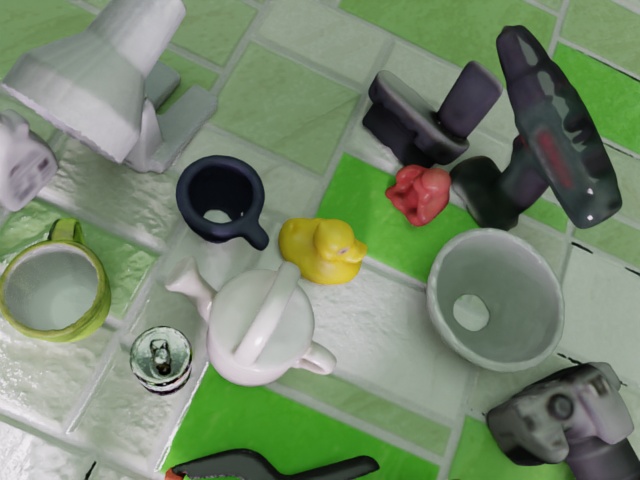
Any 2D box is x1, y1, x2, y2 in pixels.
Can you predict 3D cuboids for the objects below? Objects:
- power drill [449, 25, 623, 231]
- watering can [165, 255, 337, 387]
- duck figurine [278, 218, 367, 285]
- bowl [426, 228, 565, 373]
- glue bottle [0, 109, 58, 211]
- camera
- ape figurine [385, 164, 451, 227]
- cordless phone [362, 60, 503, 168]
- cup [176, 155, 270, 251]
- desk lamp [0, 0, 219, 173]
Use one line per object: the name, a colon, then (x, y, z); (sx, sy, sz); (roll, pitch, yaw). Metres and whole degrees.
power drill: (0.237, -0.102, 0.672); (0.076, 0.208, 0.229); (-28, 78, -20)
watering can: (-0.064, 0.077, 0.544); (0.173, 0.194, 0.101); (9, 68, -9)
duck figurine: (0.006, 0.002, 0.647); (0.104, 0.086, 0.077); (26, 66, -2)
bowl: (0.192, 0.075, 0.669); (0.167, 0.074, 0.167); (4, 69, -11)
glue bottle: (-0.310, -0.093, 0.563); (0.037, 0.173, 0.078); (34, 66, 2)
camera: (0.284, 0.215, 0.623); (0.143, 0.100, 0.137); (-21, 76, -19)
ape figurine: (0.128, -0.060, 0.695); (0.076, 0.092, 0.078); (5, 69, -11)
cordless phone: (0.137, -0.175, 0.689); (0.147, 0.185, 0.094); (41, 67, 4)
cup: (-0.101, -0.024, 0.628); (0.092, 0.095, 0.117); (-41, 83, -23)
desk lamp: (-0.200, -0.156, 0.590); (0.118, 0.213, 0.203); (32, 66, 1)
